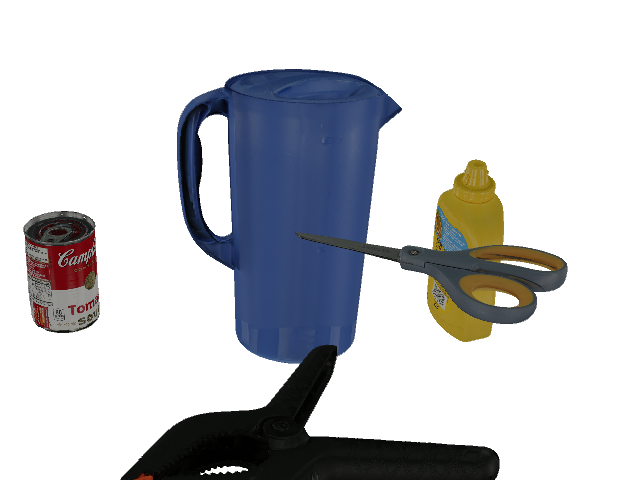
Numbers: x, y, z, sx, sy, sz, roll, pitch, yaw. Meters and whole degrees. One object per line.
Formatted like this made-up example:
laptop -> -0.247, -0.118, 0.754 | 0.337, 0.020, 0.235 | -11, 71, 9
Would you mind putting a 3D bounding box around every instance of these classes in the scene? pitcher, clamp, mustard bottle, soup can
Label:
pitcher -> -0.028, -0.022, 0.920 | 0.149, 0.243, 0.144 | 15, 23, 30
clamp -> -0.025, 0.117, 0.620 | 0.209, 0.036, 0.165 | -9, 24, -29
mustard bottle -> 0.150, 0.004, 1.092 | 0.058, 0.192, 0.096 | -10, 37, -15
soup can -> -0.254, 0.031, 1.050 | 0.068, 0.102, 0.068 | 2, 27, -1

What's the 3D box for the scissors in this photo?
scissors -> 0.071, 0.023, 0.753 | 0.202, 0.016, 0.096 | 3, 30, 11
